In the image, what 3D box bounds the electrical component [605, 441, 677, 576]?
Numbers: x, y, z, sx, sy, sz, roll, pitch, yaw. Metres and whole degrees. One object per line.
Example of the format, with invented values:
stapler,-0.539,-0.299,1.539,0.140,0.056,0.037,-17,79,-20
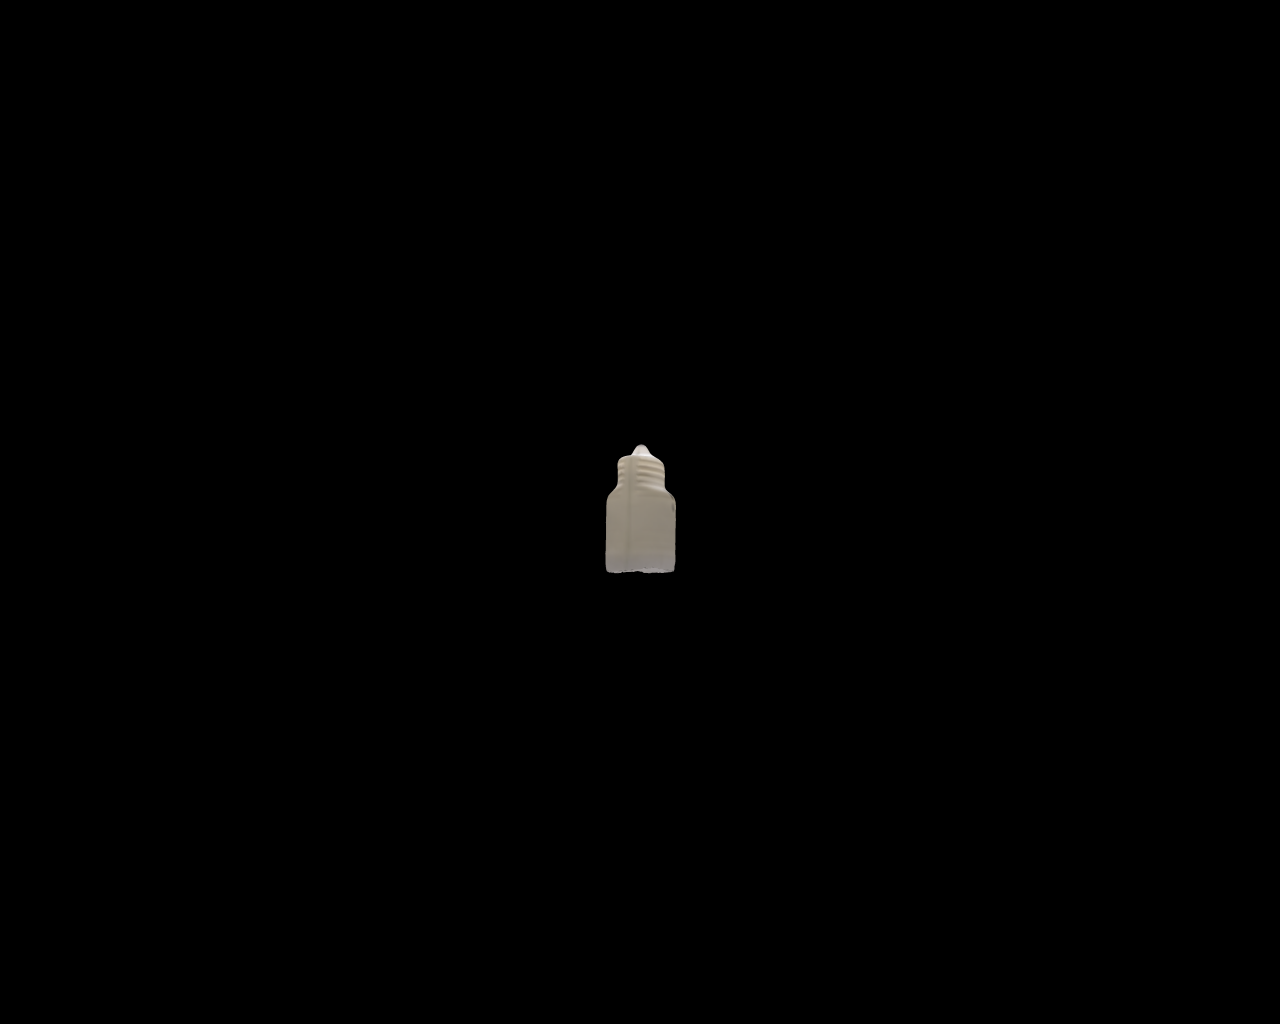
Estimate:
electrical component,0.001,-0.003,0.650,0.043,0.081,0.043,0,-7,0
